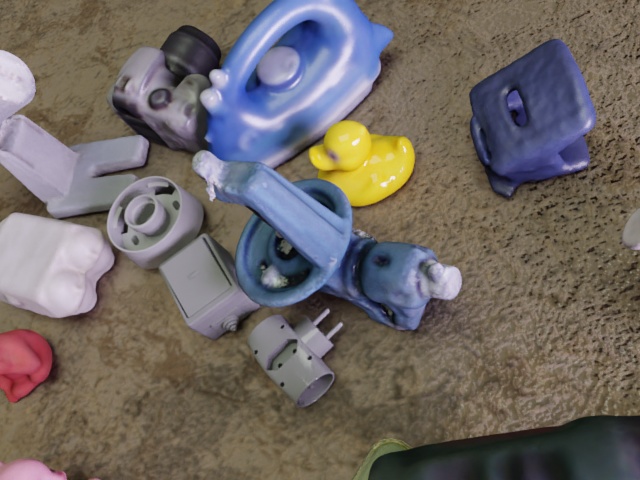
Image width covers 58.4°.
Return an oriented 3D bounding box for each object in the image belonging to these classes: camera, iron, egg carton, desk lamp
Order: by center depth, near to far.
[{"bbox_3d":[-0.048,-0.177,0.607,0.258,0.142,0.118,-46,60,-5],"label":"iron"},{"bbox_3d":[-0.340,-0.117,0.638,0.202,0.214,0.118,-7,64,16],"label":"desk lamp"},{"bbox_3d":[-0.310,0.028,0.643,0.150,0.069,0.107,9,69,23],"label":"egg carton"},{"bbox_3d":[-0.166,-0.187,0.676,0.142,0.101,0.137,20,74,26],"label":"camera"}]

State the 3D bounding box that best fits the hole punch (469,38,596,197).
[{"bbox_3d":[0.189,-0.111,0.524,0.101,0.091,0.108,-15,62,12],"label":"hole punch"}]

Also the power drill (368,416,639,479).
[{"bbox_3d":[0.152,0.151,0.346,0.229,0.209,0.075,-12,63,13],"label":"power drill"}]

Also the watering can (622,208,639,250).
[{"bbox_3d":[0.290,0.024,0.366,0.172,0.194,0.101,-1,66,19],"label":"watering can"}]

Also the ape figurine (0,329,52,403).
[{"bbox_3d":[-0.327,0.124,0.591,0.077,0.092,0.076,3,67,20],"label":"ape figurine"}]

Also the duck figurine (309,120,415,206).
[{"bbox_3d":[0.038,-0.085,0.566,0.104,0.086,0.077,-15,62,12],"label":"duck figurine"}]

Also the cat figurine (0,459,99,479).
[{"bbox_3d":[-0.245,0.244,0.492,0.067,0.118,0.127,-24,61,7],"label":"cat figurine"}]

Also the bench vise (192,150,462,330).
[{"bbox_3d":[0.005,-0.009,0.465,0.207,0.220,0.121,-4,65,17],"label":"bench vise"}]
